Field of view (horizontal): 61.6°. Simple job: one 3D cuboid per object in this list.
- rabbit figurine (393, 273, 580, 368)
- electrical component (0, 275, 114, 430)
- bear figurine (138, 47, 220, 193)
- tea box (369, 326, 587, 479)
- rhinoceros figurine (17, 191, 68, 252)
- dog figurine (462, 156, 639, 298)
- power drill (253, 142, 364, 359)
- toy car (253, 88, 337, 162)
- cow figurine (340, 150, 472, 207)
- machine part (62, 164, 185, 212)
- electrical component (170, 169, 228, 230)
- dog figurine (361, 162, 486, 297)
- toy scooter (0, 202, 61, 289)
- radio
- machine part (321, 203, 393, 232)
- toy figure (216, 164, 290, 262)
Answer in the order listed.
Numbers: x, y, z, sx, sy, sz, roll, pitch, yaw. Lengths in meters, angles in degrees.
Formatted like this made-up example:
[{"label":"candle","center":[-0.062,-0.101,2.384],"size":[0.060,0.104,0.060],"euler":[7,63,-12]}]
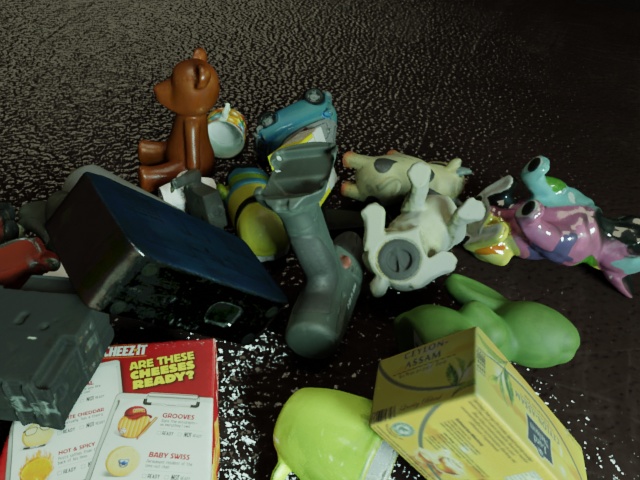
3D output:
[{"label":"rabbit figurine","center":[0.173,0.110,0.560],"size":[0.170,0.121,0.159],"euler":[-9,22,-10]},{"label":"electrical component","center":[-0.250,0.087,0.461],"size":[0.115,0.058,0.134],"euler":[5,38,1]},{"label":"bear figurine","center":[-0.214,-0.179,0.801],"size":[0.132,0.195,0.120],"euler":[-6,43,-14]},{"label":"tea box","center":[0.130,0.158,0.431],"size":[0.098,0.169,0.068],"euler":[-28,24,32]},{"label":"rhinoceros figurine","center":[-0.275,0.004,0.639],"size":[0.190,0.112,0.073],"euler":[32,28,14]},{"label":"dog figurine","center":[0.328,0.002,0.725],"size":[0.219,0.191,0.108],"euler":[31,55,-15]},{"label":"power drill","center":[-0.001,-0.002,0.601],"size":[0.086,0.207,0.232],"euler":[2,38,14]},{"label":"toy car","center":[-0.028,-0.173,0.898],"size":[0.162,0.109,0.103],"euler":[-30,67,-26]},{"label":"cow figurine","center":[0.141,-0.092,0.817],"size":[0.195,0.085,0.127],"euler":[-8,26,-39]},{"label":"machine part","center":[-0.257,-0.035,0.709],"size":[0.243,0.079,0.079],"euler":[27,43,22]},{"label":"electrical component","center":[-0.163,-0.041,0.717],"size":[0.045,0.102,0.078],"euler":[-25,38,-29]},{"label":"dog figurine","center":[0.122,0.004,0.696],"size":[0.172,0.190,0.121],"euler":[-42,77,0]},{"label":"toy scooter","center":[-0.342,0.010,0.542],"size":[0.135,0.075,0.184],"euler":[-15,46,-24]},{"label":"radio","center":[-0.142,0.028,0.546],"size":[0.229,0.073,0.131],"euler":[27,17,-52]},{"label":"machine part","center":[0.034,-0.025,0.766],"size":[0.139,0.039,0.084],"euler":[1,29,-5]},{"label":"toy figure","center":[-0.092,-0.045,0.731],"size":[0.082,0.089,0.180],"euler":[-23,46,0]}]
